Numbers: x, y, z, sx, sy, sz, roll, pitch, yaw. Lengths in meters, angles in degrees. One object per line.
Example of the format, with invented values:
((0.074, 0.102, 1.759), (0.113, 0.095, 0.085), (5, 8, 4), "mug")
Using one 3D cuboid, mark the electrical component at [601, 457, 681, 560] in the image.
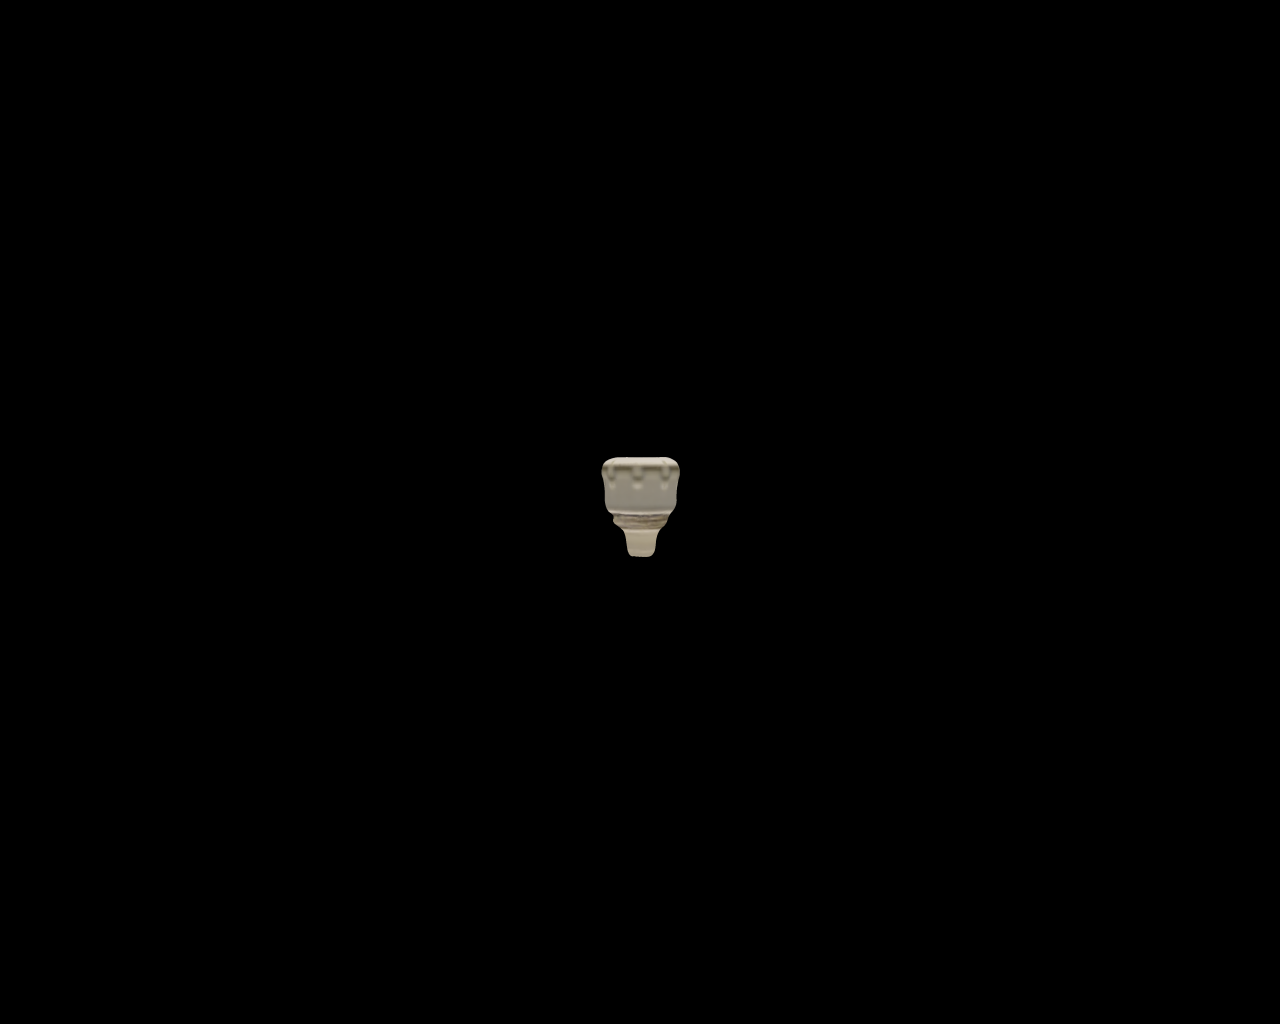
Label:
((0.001, -0.003, 0.650), (0.048, 0.062, 0.048), (0, 3, 0), "electrical component")
